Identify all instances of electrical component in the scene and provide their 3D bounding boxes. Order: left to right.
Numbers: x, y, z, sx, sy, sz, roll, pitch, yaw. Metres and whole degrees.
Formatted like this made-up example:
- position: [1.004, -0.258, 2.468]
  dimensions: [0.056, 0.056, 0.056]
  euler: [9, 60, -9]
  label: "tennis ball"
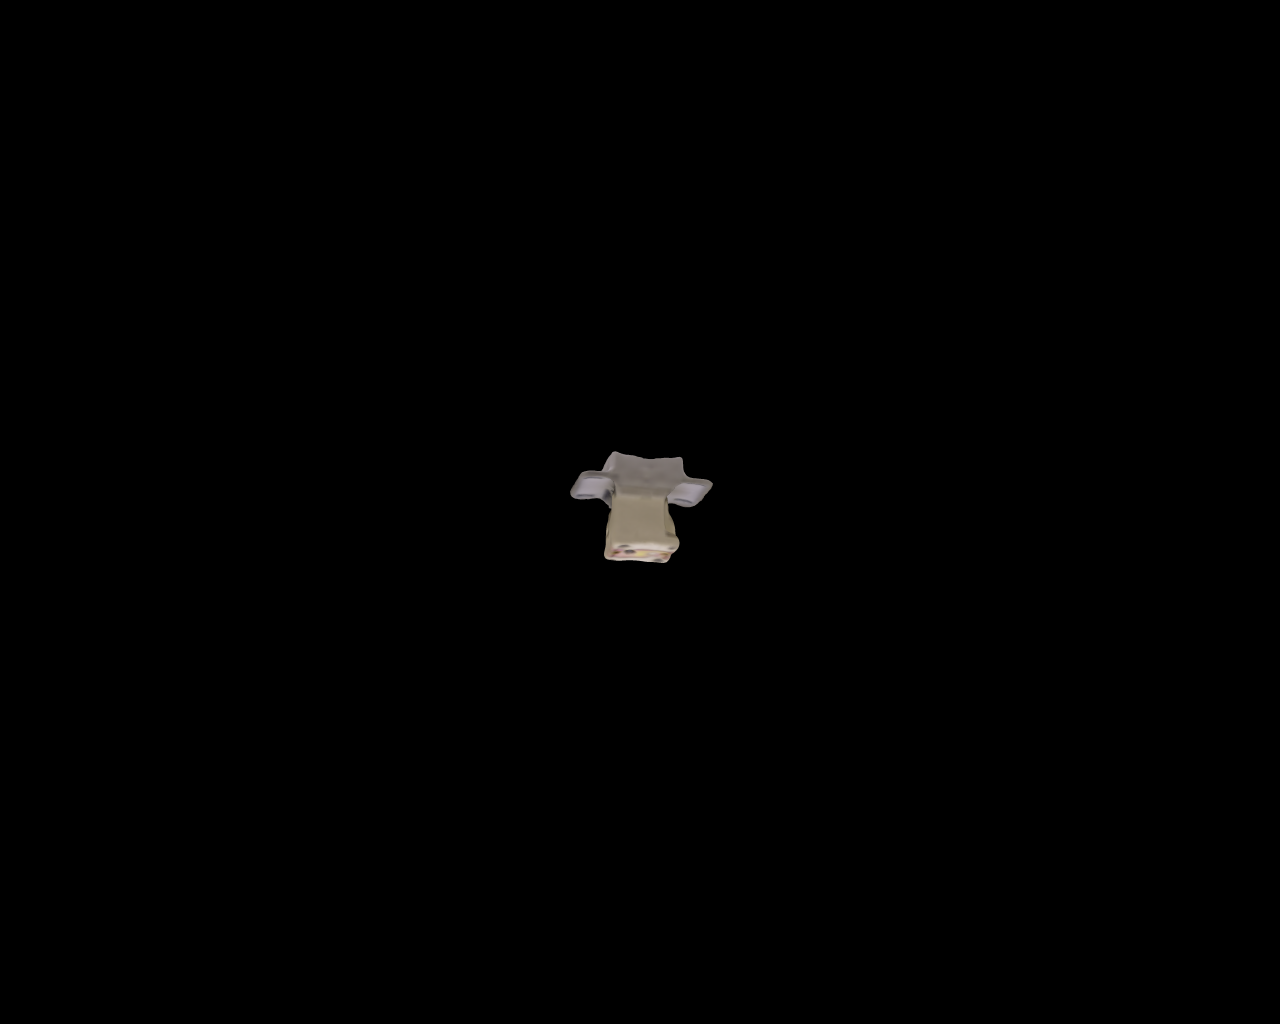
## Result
- position: [0.001, -0.003, 0.650]
  dimensions: [0.081, 0.064, 0.042]
  euler: [4, -19, -12]
  label: "electrical component"
